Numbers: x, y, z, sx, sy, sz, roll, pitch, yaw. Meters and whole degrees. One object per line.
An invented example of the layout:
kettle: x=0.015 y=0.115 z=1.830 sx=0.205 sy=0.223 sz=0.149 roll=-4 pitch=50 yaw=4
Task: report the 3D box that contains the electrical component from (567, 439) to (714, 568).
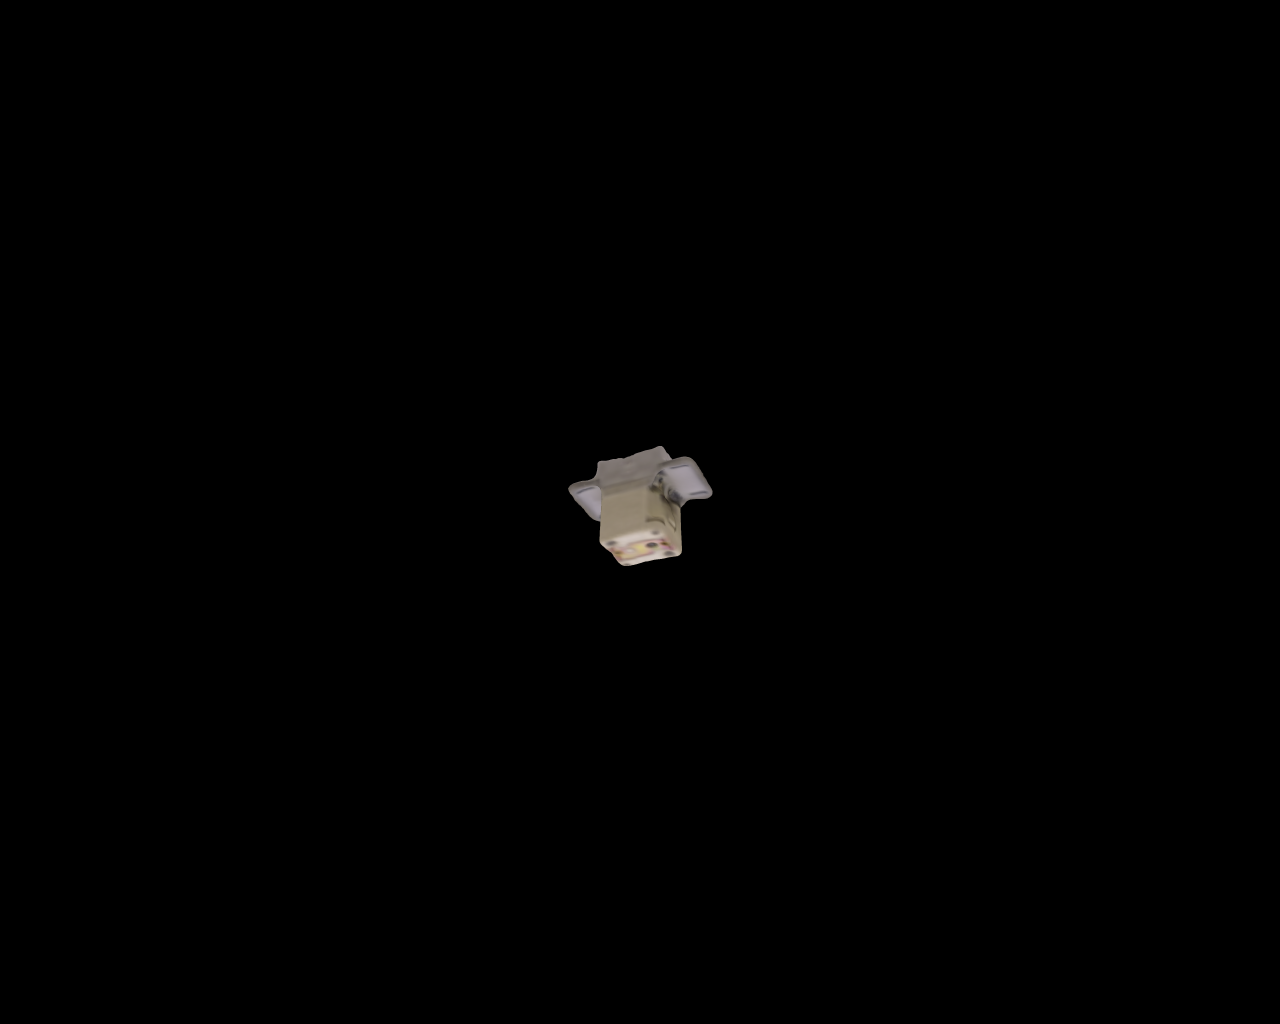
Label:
electrical component: x=0.001 y=-0.003 z=0.650 sx=0.081 sy=0.064 sz=0.042 roll=-14 pitch=-36 yaw=20
